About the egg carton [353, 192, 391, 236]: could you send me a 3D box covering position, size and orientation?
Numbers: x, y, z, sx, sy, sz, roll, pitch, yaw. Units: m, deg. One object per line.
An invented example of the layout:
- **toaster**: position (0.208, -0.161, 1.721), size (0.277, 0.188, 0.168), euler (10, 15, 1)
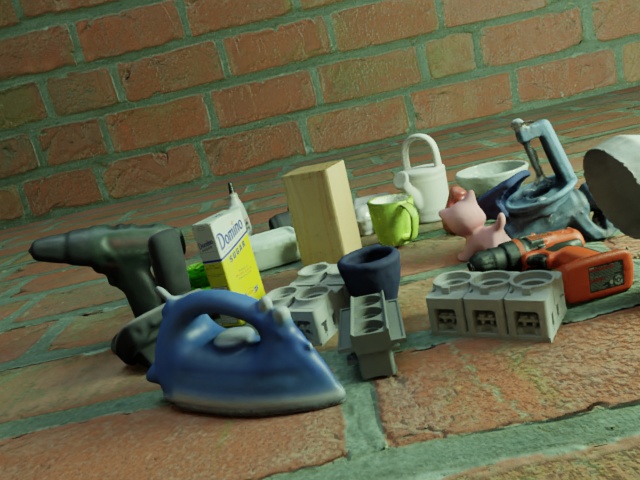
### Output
- **egg carton**: position (0.126, -0.062, 1.326), size (0.107, 0.069, 0.150), euler (-11, 14, 6)

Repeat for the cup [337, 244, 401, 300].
- **cup**: position (0.081, 0.061, 0.841), size (0.091, 0.095, 0.118), euler (-9, 15, 17)

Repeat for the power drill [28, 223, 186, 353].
- **power drill**: position (-0.322, 0.070, 0.931), size (0.230, 0.208, 0.075), euler (-17, 15, -16)

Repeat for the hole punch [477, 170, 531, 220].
- **hole punch**: position (0.376, -0.092, 1.177), size (0.100, 0.091, 0.109), euler (1, 20, 43)

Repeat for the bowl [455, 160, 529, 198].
- **bowl**: position (0.406, -0.134, 1.345), size (0.167, 0.075, 0.167), euler (-12, 14, 3)

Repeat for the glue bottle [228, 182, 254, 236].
- **glue bottle**: position (-0.196, -0.056, 1.374), size (0.037, 0.173, 0.078), euler (-11, 15, 6)

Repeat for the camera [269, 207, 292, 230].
- **camera**: position (-0.058, -0.054, 1.394), size (0.137, 0.101, 0.143), euler (-17, 15, -14)

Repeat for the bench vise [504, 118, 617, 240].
- **bench vise**: position (0.392, -0.104, 0.946), size (0.207, 0.220, 0.121), euler (-16, 15, -12)

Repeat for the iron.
- **iron**: position (-0.095, 0.119, 0.680), size (0.257, 0.141, 0.119), euler (-4, 17, 31)

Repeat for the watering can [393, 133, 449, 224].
- **watering can**: position (0.229, -0.140, 1.279), size (0.100, 0.194, 0.173), euler (-7, 16, 22)

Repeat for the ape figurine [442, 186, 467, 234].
- **ape figurine**: position (0.278, -0.061, 1.144), size (0.075, 0.092, 0.078), euler (2, 21, 45)

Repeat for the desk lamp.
- **desk lamp**: position (0.429, -0.038, 0.672), size (0.203, 0.214, 0.118), euler (-14, 14, -3)

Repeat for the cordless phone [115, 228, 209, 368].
- **cordless phone**: position (-0.247, 0.085, 0.856), size (0.093, 0.185, 0.148), euler (0, 19, 40)

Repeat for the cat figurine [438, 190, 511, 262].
- **cat figurine**: position (0.263, -0.024, 0.960), size (0.067, 0.118, 0.127), euler (-21, 16, -28)
